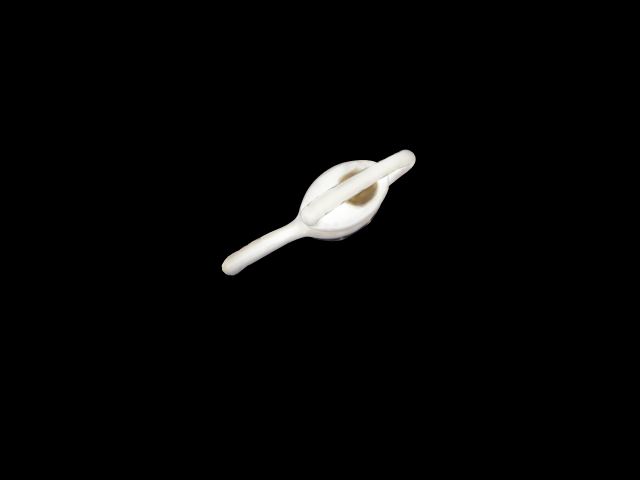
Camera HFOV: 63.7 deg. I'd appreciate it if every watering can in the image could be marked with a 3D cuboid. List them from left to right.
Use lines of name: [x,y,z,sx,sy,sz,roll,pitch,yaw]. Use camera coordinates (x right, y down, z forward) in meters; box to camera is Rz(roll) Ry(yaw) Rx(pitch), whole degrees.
watering can: [0.003,-0.043,0.850,0.348,0.104,0.223,-32,-6,-4]
